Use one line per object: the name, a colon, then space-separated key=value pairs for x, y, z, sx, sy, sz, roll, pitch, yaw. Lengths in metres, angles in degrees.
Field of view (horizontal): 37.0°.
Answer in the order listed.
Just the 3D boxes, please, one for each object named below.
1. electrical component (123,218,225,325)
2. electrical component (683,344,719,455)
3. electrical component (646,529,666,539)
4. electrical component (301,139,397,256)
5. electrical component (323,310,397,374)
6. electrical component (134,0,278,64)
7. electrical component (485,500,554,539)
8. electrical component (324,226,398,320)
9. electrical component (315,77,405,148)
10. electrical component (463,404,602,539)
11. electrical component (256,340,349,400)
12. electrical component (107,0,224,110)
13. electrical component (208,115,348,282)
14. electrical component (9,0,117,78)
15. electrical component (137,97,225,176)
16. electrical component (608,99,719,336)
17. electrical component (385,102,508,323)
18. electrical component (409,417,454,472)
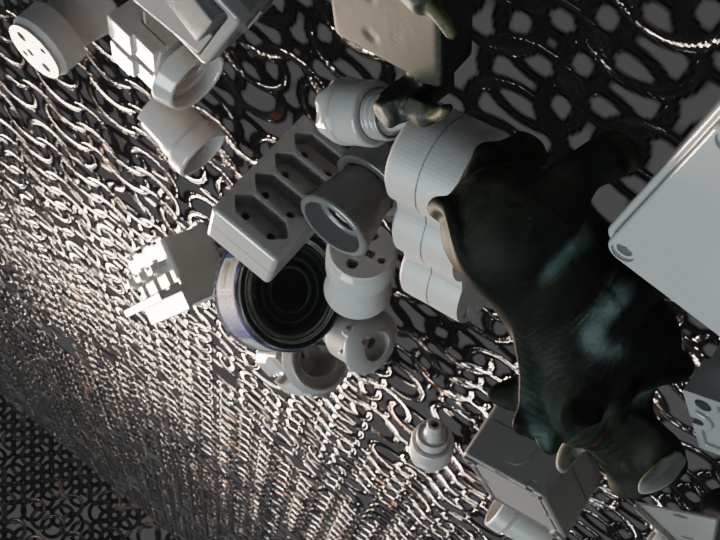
electrical component: x=-0.150 y=0.002 z=0.885 sx=0.121 sy=0.079 sz=0.063 roll=-20 pitch=95 yaw=64
electrical component: x=0.178 y=0.052 z=0.479 sx=0.048 sy=0.055 sz=0.066 roll=19 pitch=148 yaw=42
electrical component: x=0.206 y=0.171 z=0.665 sx=0.048 sy=0.048 sz=0.062 roll=34 pitch=149 yaw=16
electrical component: x=0.001 y=-0.042 z=0.585 sx=0.045 sy=0.055 sz=0.045 roll=33 pitch=156 yaw=17
electrical component: x=-0.008 y=0.043 z=0.767 sx=0.062 sy=0.048 sz=0.048 roll=27 pitch=154 yaw=44
electrical component: x=-0.084 y=-0.154 z=0.510 sx=0.096 sy=0.061 sz=0.062 roll=45 pitch=157 yaw=-10
electrical component: x=0.127 y=0.193 z=0.835 sx=0.046 sy=0.040 sz=0.040 roll=34 pitch=157 yaw=1
electrical component: x=0.000 y=0.000 z=0.676 sx=0.045 sy=0.045 sz=0.055 roll=35 pitch=156 yaw=14
electrical component: x=0.008 y=-0.078 z=0.538 sx=0.061 sy=0.035 sz=0.035 roll=13 pitch=145 yaw=43
electrical component: x=0.119 y=0.129 z=0.711 sx=0.062 sy=0.061 sz=0.096 roll=25 pitch=160 yaw=33
electrical component: x=-0.042 y=0.068 z=0.847 sx=0.078 sy=0.058 sz=0.057 roll=49 pitch=159 yaw=-18
electrical component: x=-0.113 y=-0.127 z=0.625 sx=0.055 sy=0.048 sz=0.066 roll=44 pitch=158 yaw=12
electrical component: x=-0.046 y=-0.035 z=0.635 sx=0.047 sy=0.083 sz=0.075 roll=40 pitch=157 yaw=3
electrical component: x=-0.185 y=-0.153 z=0.674 sx=0.045 sy=0.055 sz=0.045 roll=33 pitch=156 yaw=17
electrical component: x=-0.118 y=-0.091 z=0.705 sx=0.046 sy=0.040 sz=0.040 roll=45 pitch=157 yaw=6
electrical component: x=0.161 y=-0.015 z=0.384 sx=0.109 sy=0.056 sz=0.108 roll=38 pitch=157 yaw=7
electrical component: x=0.060 y=-0.018 z=0.539 sx=0.074 sy=0.052 sz=0.138 roll=30 pitch=156 yaw=24
electrical component: x=0.057 y=0.132 z=0.839 sx=0.035 sy=0.035 sz=0.061 roll=33 pitch=153 yaw=19
